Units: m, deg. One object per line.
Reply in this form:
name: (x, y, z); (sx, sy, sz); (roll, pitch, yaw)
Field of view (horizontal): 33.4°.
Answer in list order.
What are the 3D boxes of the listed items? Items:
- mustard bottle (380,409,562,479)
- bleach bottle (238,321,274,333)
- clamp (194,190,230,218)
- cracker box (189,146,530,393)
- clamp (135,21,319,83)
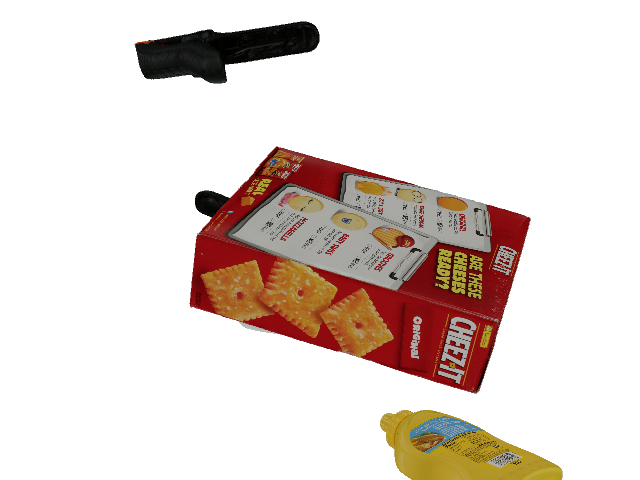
mustard bottle: (0.128, 0.208, 1.022); (0.096, 0.058, 0.192); (-14, 24, -38)
bleach bottle: (-0.015, 0.017, 1.307); (0.103, 0.068, 0.250); (6, 33, 18)
clamp: (-0.022, 0.011, 1.059); (0.209, 0.036, 0.164); (9, 30, -11)
cracker box: (0.034, 0.016, 0.788); (0.214, 0.072, 0.164); (17, 31, 11)
clamp: (-0.086, -0.157, 0.885); (0.120, 0.039, 0.172); (-18, 21, -36)
